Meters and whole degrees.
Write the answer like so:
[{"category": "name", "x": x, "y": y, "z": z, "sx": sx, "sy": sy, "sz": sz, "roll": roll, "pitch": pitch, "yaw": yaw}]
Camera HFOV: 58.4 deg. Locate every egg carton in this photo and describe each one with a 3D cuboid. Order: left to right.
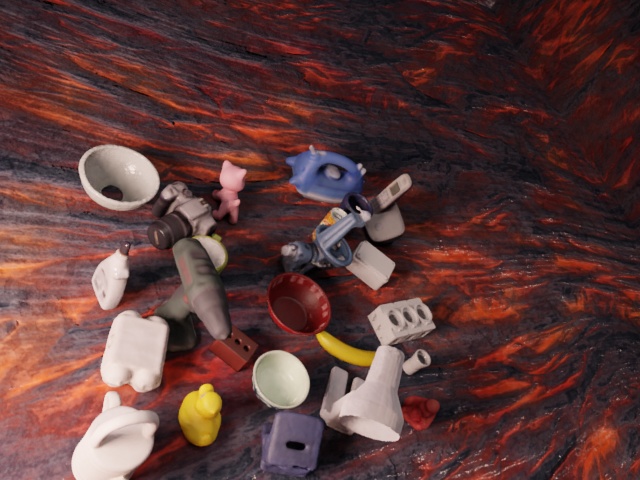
[{"category": "egg carton", "x": -0.333, "y": 0.201, "z": 1.040, "sx": 0.107, "sy": 0.069, "sz": 0.150, "roll": 18, "pitch": 46, "yaw": -24}]

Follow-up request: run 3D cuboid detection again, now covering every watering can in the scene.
[{"category": "watering can", "x": -0.302, "y": 0.314, "z": 0.872, "sx": 0.101, "sy": 0.193, "sz": 0.172, "roll": -24, "pitch": 71, "yaw": -45}]

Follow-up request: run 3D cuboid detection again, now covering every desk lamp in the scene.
[{"category": "desk lamp", "x": 0.089, "y": 0.315, "z": 1.146, "sx": 0.118, "sy": 0.213, "sz": 0.203, "roll": 29, "pitch": 43, "yaw": -12}]

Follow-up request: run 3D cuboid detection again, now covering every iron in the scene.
[{"category": "iron", "x": 0.041, "y": -0.187, "z": 1.591, "sx": 0.259, "sy": 0.141, "sz": 0.118, "roll": 11, "pitch": 50, "yaw": -29}]

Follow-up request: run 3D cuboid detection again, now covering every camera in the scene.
[{"category": "camera", "x": -0.312, "y": -0.048, "z": 1.243, "sx": 0.143, "sy": 0.100, "sz": 0.137, "roll": 46, "pitch": 42, "yaw": 6}]

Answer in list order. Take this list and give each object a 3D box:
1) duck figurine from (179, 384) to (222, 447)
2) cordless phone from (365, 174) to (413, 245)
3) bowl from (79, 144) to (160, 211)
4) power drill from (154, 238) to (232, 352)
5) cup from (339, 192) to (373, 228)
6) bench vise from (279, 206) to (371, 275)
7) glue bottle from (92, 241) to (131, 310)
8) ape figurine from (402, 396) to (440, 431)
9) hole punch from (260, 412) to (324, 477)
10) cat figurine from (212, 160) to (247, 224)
[{"category": "duck figurine", "x": -0.205, "y": 0.310, "z": 1.029, "sx": 0.078, "sy": 0.086, "sz": 0.104, "roll": 9, "pitch": 51, "yaw": -31}, {"category": "cordless phone", "x": 0.201, "y": -0.086, "z": 1.590, "sx": 0.094, "sy": 0.184, "sz": 0.147, "roll": 3, "pitch": 54, "yaw": -34}, {"category": "bowl", "x": -0.436, "y": -0.121, "z": 1.233, "sx": 0.168, "sy": 0.074, "sz": 0.167, "roll": 20, "pitch": 46, "yaw": -22}, {"category": "power drill", "x": -0.238, "y": 0.122, "z": 1.072, "sx": 0.076, "sy": 0.208, "sz": 0.229, "roll": -1, "pitch": 56, "yaw": -37}, {"category": "cup", "x": 0.083, "y": -0.059, "z": 1.548, "sx": 0.092, "sy": 0.094, "sz": 0.117, "roll": 24, "pitch": 44, "yaw": -18}, {"category": "bench vise", "x": 0.020, "y": 0.014, "z": 1.346, "sx": 0.121, "sy": 0.219, "sz": 0.208, "roll": 51, "pitch": 43, "yaw": 11}, {"category": "glue bottle", "x": -0.376, "y": 0.056, "z": 1.053, "sx": 0.037, "sy": 0.173, "sz": 0.078, "roll": -9, "pitch": 61, "yaw": -40}, {"category": "ape figurine", "x": 0.231, "y": 0.383, "z": 1.285, "sx": 0.076, "sy": 0.092, "sz": 0.077, "roll": 11, "pitch": 50, "yaw": -29}, {"category": "hole punch", "x": -0.050, "y": 0.385, "z": 1.076, "sx": 0.109, "sy": 0.091, "sz": 0.101, "roll": 18, "pitch": 46, "yaw": -23}, {"category": "cat figurine", "x": -0.210, "y": -0.122, "z": 1.369, "sx": 0.067, "sy": 0.117, "sz": 0.127, "roll": 11, "pitch": 50, "yaw": -29}]
